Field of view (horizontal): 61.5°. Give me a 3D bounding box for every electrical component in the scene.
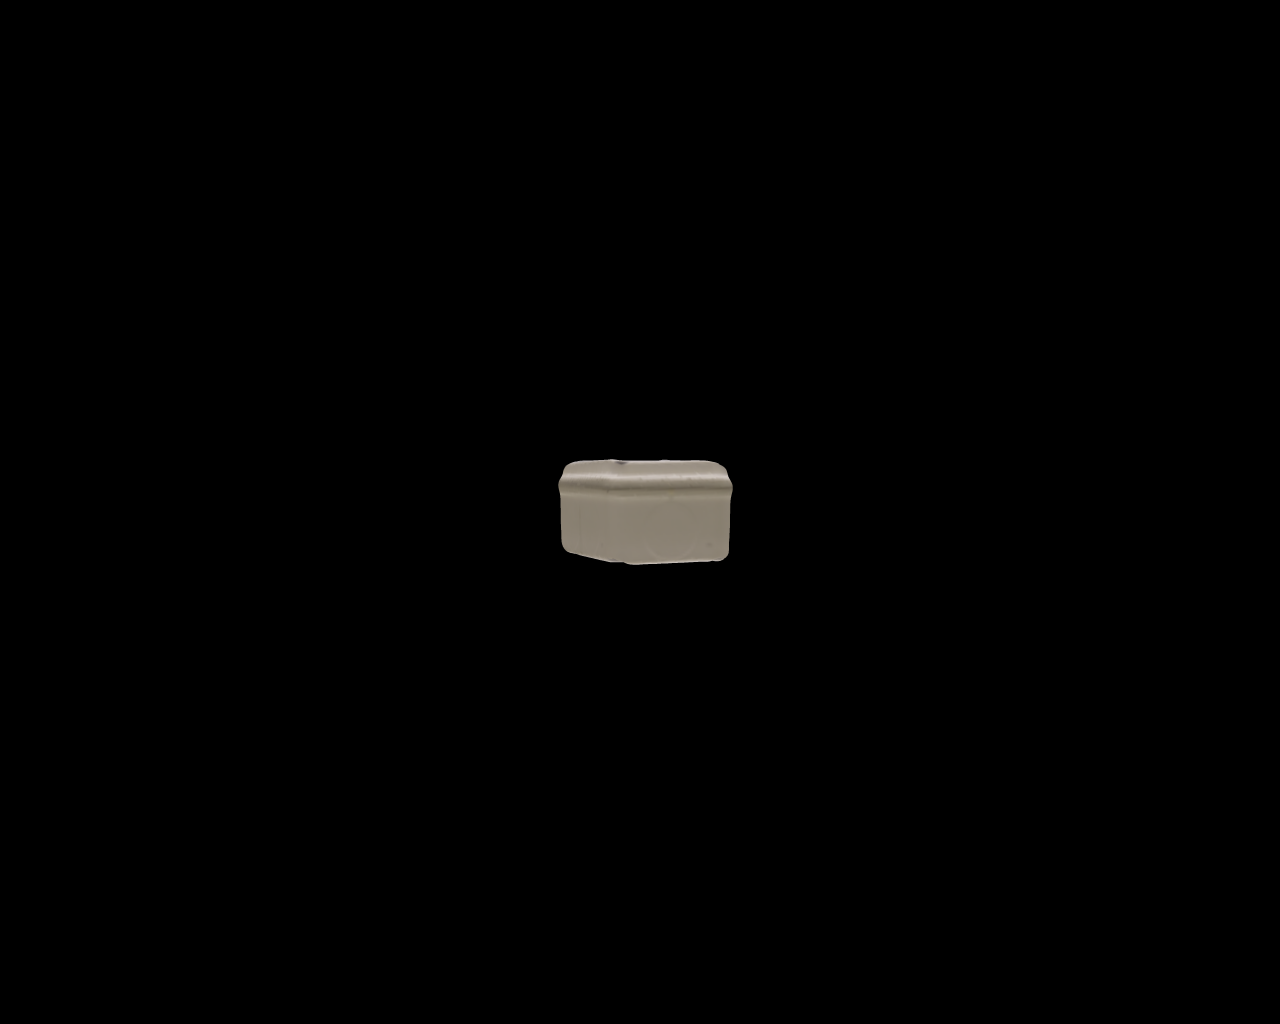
[{"bbox_3d":[0.001,-0.003,0.650,0.078,0.057,0.113,-1,3,-19],"label":"electrical component"}]
